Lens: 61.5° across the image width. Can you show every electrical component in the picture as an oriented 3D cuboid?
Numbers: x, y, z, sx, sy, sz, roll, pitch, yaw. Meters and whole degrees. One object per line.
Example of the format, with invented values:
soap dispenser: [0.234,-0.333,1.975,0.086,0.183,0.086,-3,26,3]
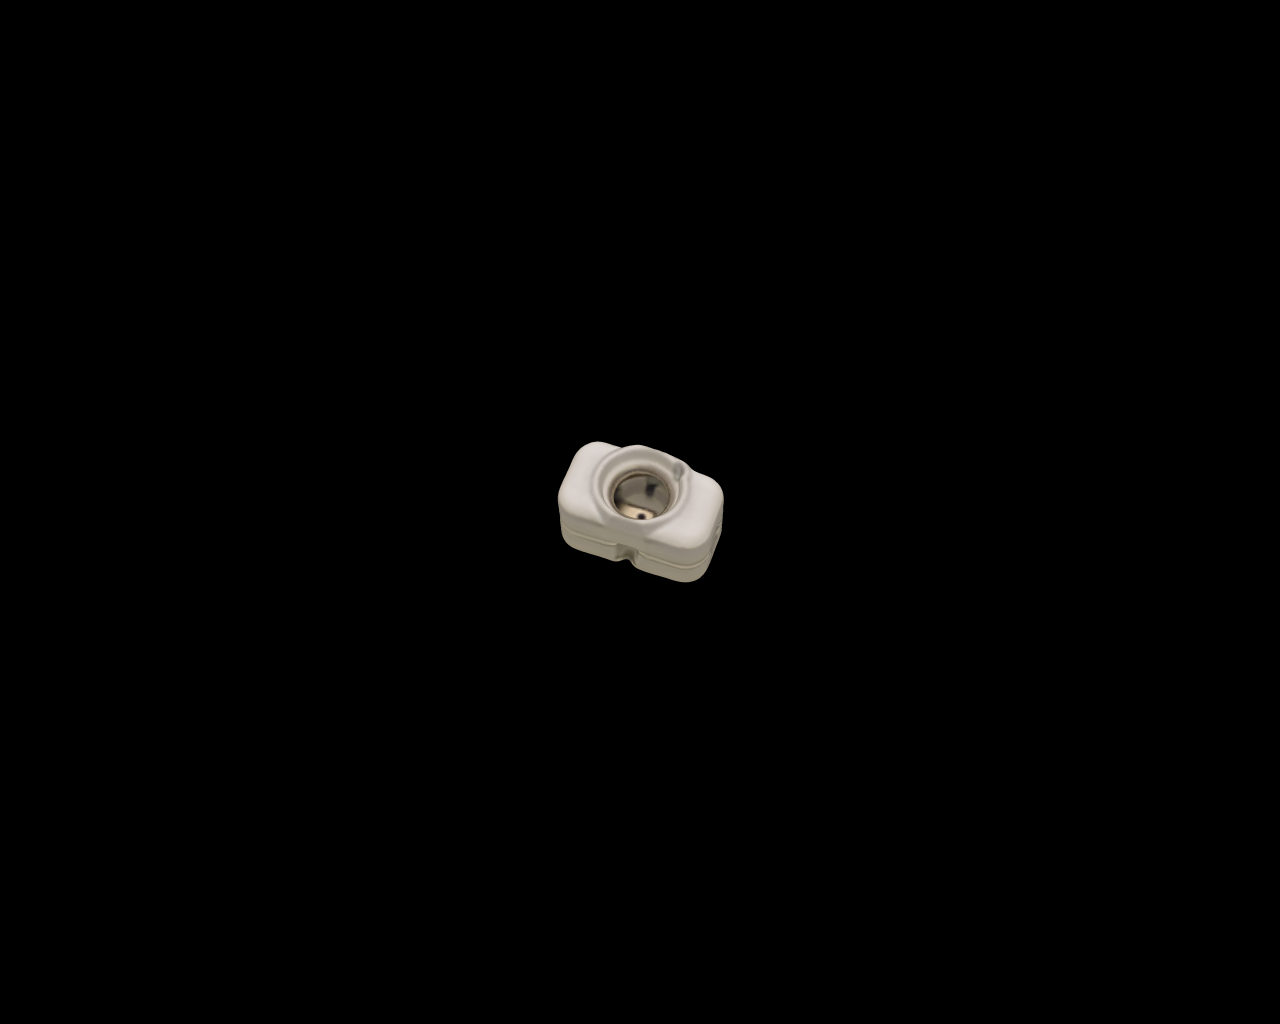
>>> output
electrical component: [0.001,-0.003,0.650,0.095,0.054,0.059,18,-28,10]
